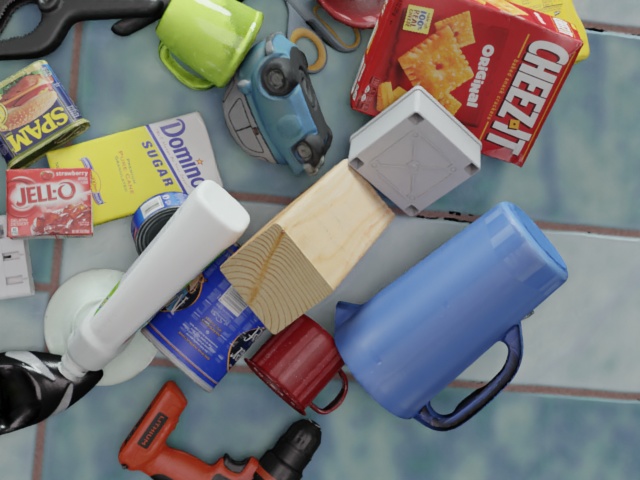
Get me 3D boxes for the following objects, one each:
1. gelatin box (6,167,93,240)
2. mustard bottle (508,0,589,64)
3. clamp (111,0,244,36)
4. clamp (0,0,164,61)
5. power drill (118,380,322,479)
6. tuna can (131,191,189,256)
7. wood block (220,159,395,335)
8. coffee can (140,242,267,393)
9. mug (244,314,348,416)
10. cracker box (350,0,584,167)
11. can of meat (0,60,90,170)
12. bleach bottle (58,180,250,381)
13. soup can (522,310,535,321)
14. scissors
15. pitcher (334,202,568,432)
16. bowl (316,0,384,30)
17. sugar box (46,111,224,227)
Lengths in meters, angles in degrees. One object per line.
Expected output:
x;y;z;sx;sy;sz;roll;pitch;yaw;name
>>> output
-0.287;-0.039;1.131;0.089;0.030;0.073;-1;84;-10;gelatin box
0.249;-0.295;1.250;0.096;0.058;0.191;-12;91;-3;mustard bottle
-0.158;-0.299;1.203;0.171;0.039;0.120;-9;95;-6;clamp
-0.287;-0.258;1.171;0.210;0.036;0.164;-43;85;0;clamp
-0.113;0.239;1.184;0.187;0.057;0.184;37;84;-6;power drill
-0.164;-0.011;1.174;0.086;0.034;0.086;-12;130;-15;tuna can
-0.008;0.001;1.126;0.091;0.205;0.090;-37;94;31;wood block
-0.111;0.081;1.166;0.103;0.103;0.140;42;83;-5;coffee can
-0.016;0.143;1.187;0.117;0.093;0.081;45;78;-11;mug
0.159;-0.193;1.192;0.213;0.072;0.164;18;119;-7;cracker box
-0.317;-0.135;1.167;0.102;0.057;0.084;-33;91;-8;can of meat
-0.183;0.051;1.120;0.068;0.102;0.251;43;102;-6;bleach bottle
0.197;0.048;1.228;0.068;0.068;0.102;-21;91;-8;soup can
-0.045;-0.270;1.229;0.201;0.016;0.096;34;84;-6;scissors
0.149;0.081;1.148;0.243;0.145;0.149;-41;128;16;pitcher
0.044;-0.322;1.207;0.161;0.055;0.162;-8;107;-25;bowl
-0.204;-0.076;1.186;0.176;0.048;0.093;-17;91;-7;sugar box
